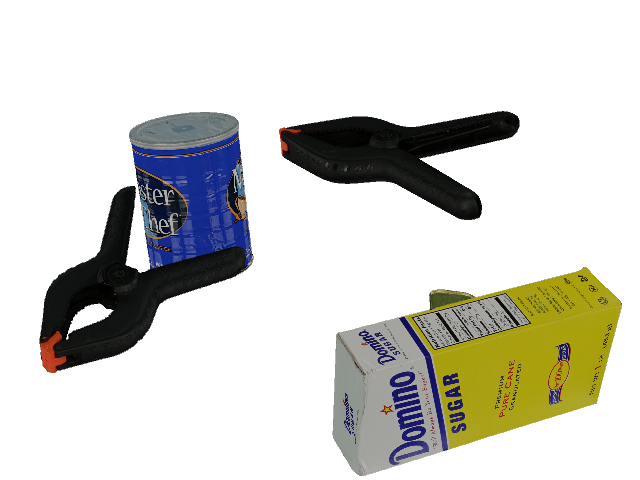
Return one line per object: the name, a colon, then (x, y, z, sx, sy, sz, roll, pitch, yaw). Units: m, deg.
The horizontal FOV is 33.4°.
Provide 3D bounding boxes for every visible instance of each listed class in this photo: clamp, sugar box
clamp: (-0.152, 0.026, 0.794, 0.120, 0.039, 0.171, 32, 50, 26)
clamp: (0.067, -0.081, 0.940, 0.210, 0.036, 0.164, 12, 35, 25)
sugar box: (0.096, 0.082, 0.665, 0.176, 0.093, 0.048, -15, 40, -19)

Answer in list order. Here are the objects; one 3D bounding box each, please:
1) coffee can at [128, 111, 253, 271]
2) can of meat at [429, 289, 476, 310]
coffee can: (-0.122, -0.042, 1.019, 0.103, 0.140, 0.103, -4, 22, 2)
can of meat: (0.153, 0.116, 1.260, 0.057, 0.084, 0.102, 7, 19, 2)
